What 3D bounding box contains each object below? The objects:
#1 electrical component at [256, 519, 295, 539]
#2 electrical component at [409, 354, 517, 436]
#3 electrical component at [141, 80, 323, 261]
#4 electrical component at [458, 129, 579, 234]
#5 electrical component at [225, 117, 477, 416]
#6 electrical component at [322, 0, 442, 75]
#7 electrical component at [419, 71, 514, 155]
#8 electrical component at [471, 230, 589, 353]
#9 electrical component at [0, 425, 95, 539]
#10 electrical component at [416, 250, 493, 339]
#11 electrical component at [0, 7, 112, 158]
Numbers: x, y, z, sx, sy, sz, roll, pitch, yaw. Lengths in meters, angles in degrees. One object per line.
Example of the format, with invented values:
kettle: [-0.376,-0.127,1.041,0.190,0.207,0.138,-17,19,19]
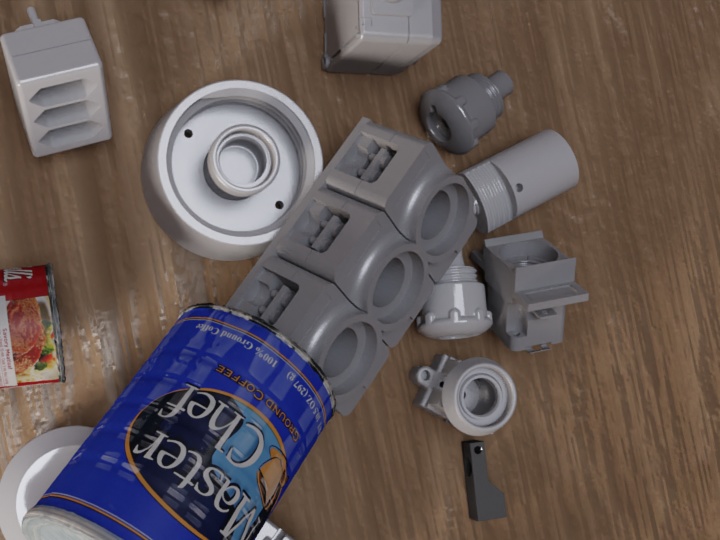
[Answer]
electrical component: [-0.069,0.173,0.630,0.095,0.054,0.059,40,76,-10]
electrical component: [0.069,0.079,0.678,0.066,0.055,0.048,29,78,-12]
electrical component: [-0.074,-0.062,0.644,0.108,0.060,0.108,1,85,-17]
electrical component: [0.098,-0.056,0.704,0.081,0.043,0.043,-27,94,-17]
electrical component: [0.000,0.000,0.639,0.150,0.062,0.089,-55,142,-13]
electrical component: [0.017,-0.161,0.661,0.061,0.096,0.061,-1,86,-17]
electrical component: [0.073,-0.108,0.702,0.062,0.048,0.048,-36,96,-23]
electrical component: [0.106,0.015,0.686,0.042,0.081,0.063,-10,117,-16]
electrical component: [-0.162,0.127,0.608,0.080,0.051,0.080,1,85,-17]
electrical component: [0.059,0.012,0.687,0.048,0.048,0.062,-1,79,-17]
electrical component: [-0.179,-0.118,0.620,0.047,0.065,0.076,-17,62,-17]
